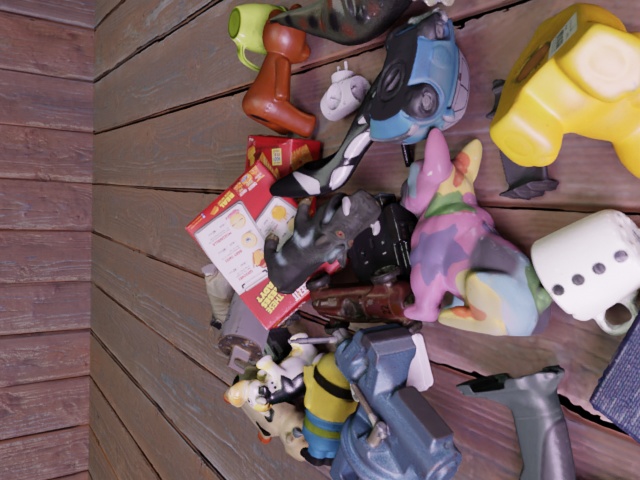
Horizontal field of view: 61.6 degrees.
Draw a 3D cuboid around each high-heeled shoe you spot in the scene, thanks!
[{"bbox_3d":[0.021,-0.147,0.752,0.249,0.086,0.145,-13,103,19],"label":"high-heeled shoe"}]

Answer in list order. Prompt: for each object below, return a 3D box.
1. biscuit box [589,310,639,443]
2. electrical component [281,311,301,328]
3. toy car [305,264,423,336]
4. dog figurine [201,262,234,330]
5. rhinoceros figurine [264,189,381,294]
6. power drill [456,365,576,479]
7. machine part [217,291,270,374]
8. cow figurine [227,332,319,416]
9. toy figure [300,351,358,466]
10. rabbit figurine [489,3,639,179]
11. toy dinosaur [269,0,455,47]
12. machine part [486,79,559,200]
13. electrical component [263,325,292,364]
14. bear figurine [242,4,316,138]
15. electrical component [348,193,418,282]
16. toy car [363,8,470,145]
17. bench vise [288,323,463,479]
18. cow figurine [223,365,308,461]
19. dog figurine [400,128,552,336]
[{"bbox_3d":[0.298,0.071,0.435,0.063,0.059,0.202,42,123,46],"label":"biscuit box"},{"bbox_3d":[-0.075,0.117,1.000,0.102,0.045,0.078,14,73,52],"label":"electrical component"},{"bbox_3d":[0.049,0.085,0.716,0.202,0.053,0.089,-10,109,49],"label":"toy car"},{"bbox_3d":[-0.192,0.078,1.135,0.190,0.121,0.172,104,-179,-49],"label":"dog figurine"},{"bbox_3d":[-0.001,-0.002,0.726,0.190,0.073,0.112,-40,29,22],"label":"rhinoceros figurine"},{"bbox_3d":[0.209,0.241,0.551,0.232,0.086,0.207,-33,60,49],"label":"power drill"},{"bbox_3d":[-0.115,0.115,0.914,0.079,0.079,0.243,-50,18,43],"label":"machine part"},{"bbox_3d":[-0.063,0.235,0.879,0.098,0.167,0.068,46,159,27],"label":"cow figurine"},{"bbox_3d":[0.021,0.258,0.827,0.089,0.082,0.180,12,93,36],"label":"toy figure"},{"bbox_3d":[0.244,-0.107,0.450,0.121,0.173,0.162,-57,2,37],"label":"rabbit figurine"},{"bbox_3d":[0.064,-0.337,0.712,0.405,0.131,0.192,-30,64,52],"label":"toy dinosaur"},{"bbox_3d":[0.219,-0.113,0.570,0.084,0.039,0.138,-6,84,50],"label":"machine part"},{"bbox_3d":[-0.090,0.199,1.015,0.119,0.048,0.074,47,128,45],"label":"electrical component"},{"bbox_3d":[-0.058,-0.291,0.931,0.120,0.132,0.195,17,86,53],"label":"bear figurine"},{"bbox_3d":[0.092,0.007,0.739,0.115,0.058,0.134,-34,63,49],"label":"electrical component"},{"bbox_3d":[0.126,-0.183,0.645,0.109,0.103,0.161,7,81,60],"label":"toy car"},{"bbox_3d":[0.058,0.226,0.647,0.224,0.129,0.240,39,124,34],"label":"bench vise"},{"bbox_3d":[-0.074,0.298,0.935,0.195,0.085,0.127,45,139,14],"label":"cow figurine"},{"bbox_3d":[0.164,-0.013,0.593,0.192,0.108,0.219,1,88,57],"label":"dog figurine"}]
